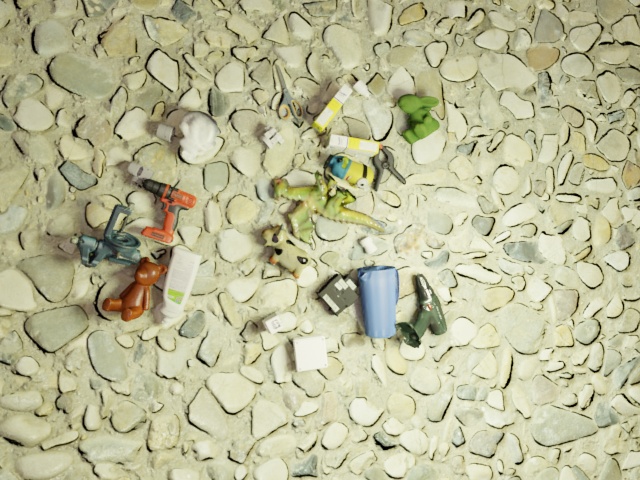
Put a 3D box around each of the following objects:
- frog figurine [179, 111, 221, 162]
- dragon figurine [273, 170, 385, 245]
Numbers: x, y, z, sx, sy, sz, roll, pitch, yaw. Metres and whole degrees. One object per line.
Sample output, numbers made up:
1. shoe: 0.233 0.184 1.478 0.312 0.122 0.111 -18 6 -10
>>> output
1. frog figurine: -0.417 -0.347 1.723 0.136 0.122 0.161 41 71 -25
2. dragon figurine: 0.005 -0.091 1.803 0.409 0.123 0.241 43 100 -3
